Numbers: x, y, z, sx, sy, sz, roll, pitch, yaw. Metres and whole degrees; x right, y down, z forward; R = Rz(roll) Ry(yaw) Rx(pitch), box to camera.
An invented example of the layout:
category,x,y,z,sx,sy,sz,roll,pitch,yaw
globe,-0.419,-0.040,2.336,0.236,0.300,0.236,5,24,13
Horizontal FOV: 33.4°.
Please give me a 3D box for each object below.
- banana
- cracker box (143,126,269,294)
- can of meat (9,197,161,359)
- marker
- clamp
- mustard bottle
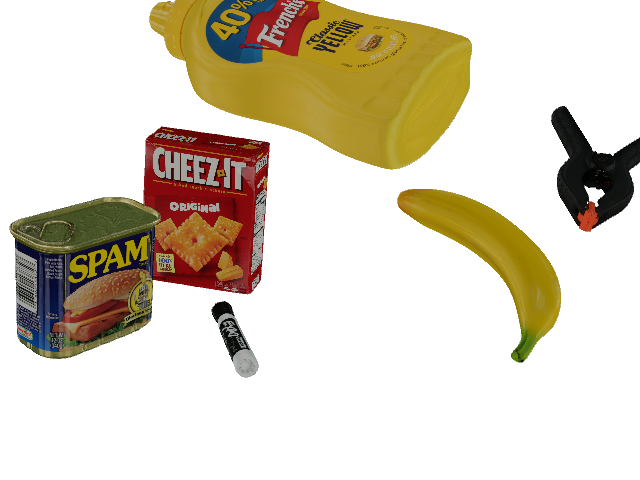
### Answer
category,x,y,z,sx,sy,sz,roll,pitch,yaw
banana,0.133,0.010,0.841,0.069,0.037,0.198,-17,44,-17
cracker box,-0.164,-0.040,1.505,0.164,0.214,0.072,9,23,10
can of meat,-0.161,0.025,0.734,0.058,0.084,0.101,22,27,34
marker,-0.074,0.081,0.909,0.020,0.020,0.121,0,19,-16
clamp,0.287,-0.081,1.137,0.120,0.039,0.171,18,46,20
mustard bottle,-0.018,-0.104,0.606,0.192,0.058,0.096,21,49,25
